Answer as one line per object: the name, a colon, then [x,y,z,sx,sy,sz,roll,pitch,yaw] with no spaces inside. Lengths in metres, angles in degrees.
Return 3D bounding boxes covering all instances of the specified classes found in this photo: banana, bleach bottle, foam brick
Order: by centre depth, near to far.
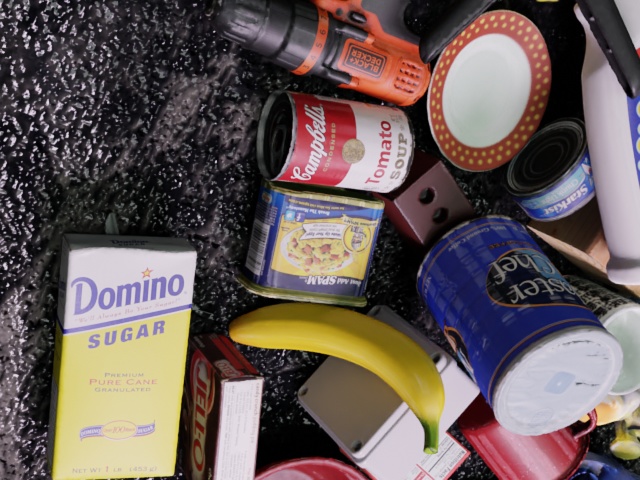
banana: [0.021,0.085,0.808,0.069,0.198,0.037,-49,147,-25]
bleach bottle: [0.242,-0.099,0.816,0.102,0.068,0.251,-17,95,-12]
foam brick: [0.086,-0.026,0.859,0.053,0.051,0.078,-41,118,-6]

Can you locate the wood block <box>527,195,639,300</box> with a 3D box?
wood block: [0.287,-0.063,0.913,0.090,0.090,0.206,35,90,-29]

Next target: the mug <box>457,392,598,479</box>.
mug: [0.183,0.160,0.927,0.117,0.093,0.081,-30,108,33]

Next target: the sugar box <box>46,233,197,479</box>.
sugar box: [-0.146,0.086,0.779,0.093,0.048,0.176,2,106,-21]

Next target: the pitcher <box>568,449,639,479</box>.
pitcher: [0.234,0.320,0.995,0.243,0.149,0.145,-50,154,1]

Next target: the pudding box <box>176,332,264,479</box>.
pudding box: [-0.079,0.139,0.818,0.039,0.090,0.113,-3,108,-23]

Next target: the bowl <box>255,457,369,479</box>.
bowl: [-0.029,0.243,0.892,0.161,0.055,0.162,-7,109,-21]

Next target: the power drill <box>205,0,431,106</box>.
power drill: [0.024,-0.206,0.775,0.184,0.057,0.188,15,102,-30]

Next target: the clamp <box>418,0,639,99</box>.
clamp: [0.177,-0.207,0.772,0.164,0.036,0.210,17,90,1]

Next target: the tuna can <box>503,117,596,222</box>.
tuna can: [0.193,-0.059,0.876,0.033,0.086,0.086,41,87,-27]

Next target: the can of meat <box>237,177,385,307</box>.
can of meat: [-0.006,0.001,0.826,0.102,0.057,0.084,7,101,-25]

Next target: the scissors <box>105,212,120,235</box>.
scissors: [-0.166,0.086,0.806,0.096,0.016,0.202,-24,114,-15]

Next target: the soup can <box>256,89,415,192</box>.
soup can: [0.011,-0.073,0.804,0.102,0.069,0.068,5,104,-26]

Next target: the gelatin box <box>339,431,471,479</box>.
gelatin box: [0.071,0.179,0.912,0.089,0.030,0.073,42,87,-1]

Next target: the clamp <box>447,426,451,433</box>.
clamp: [0.094,0.252,0.957,0.120,0.039,0.171,40,88,-19]

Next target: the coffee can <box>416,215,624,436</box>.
coffee can: [0.147,0.062,0.809,0.102,0.140,0.103,-13,131,-15]
